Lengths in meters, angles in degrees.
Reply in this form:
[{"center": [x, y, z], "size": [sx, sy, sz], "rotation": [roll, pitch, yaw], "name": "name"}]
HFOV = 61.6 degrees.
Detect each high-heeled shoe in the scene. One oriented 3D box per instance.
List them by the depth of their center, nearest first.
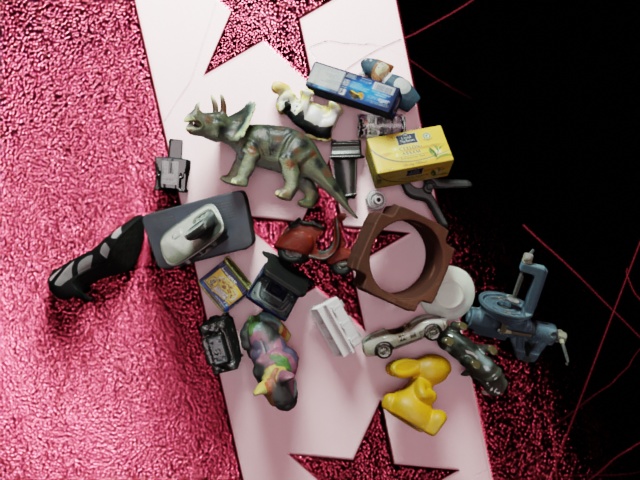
[{"center": [-0.504, 0.032, 1.212], "size": [0.145, 0.086, 0.248], "rotation": [23, 72, 29], "name": "high-heeled shoe"}]

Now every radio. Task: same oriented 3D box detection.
[{"center": [-0.262, -0.022, 1.196], "size": [0.230, 0.073, 0.131], "rotation": [-15, 94, 2], "name": "radio"}]

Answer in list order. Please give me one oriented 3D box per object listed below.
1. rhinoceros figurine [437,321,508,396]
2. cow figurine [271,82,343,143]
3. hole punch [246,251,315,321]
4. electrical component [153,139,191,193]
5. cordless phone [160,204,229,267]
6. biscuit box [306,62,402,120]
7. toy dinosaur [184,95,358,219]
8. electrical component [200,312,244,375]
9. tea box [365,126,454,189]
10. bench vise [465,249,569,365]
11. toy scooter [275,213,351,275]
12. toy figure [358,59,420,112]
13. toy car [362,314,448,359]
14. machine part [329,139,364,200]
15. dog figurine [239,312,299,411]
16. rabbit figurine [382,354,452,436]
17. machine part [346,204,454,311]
[{"center": [0.339, 0.268, 1.200], "size": [0.190, 0.112, 0.073], "rotation": [43, 63, 10], "name": "rhinoceros figurine"}, {"center": [-0.040, -0.284, 1.189], "size": [0.167, 0.068, 0.098], "rotation": [23, 98, -1], "name": "cow figurine"}, {"center": [-0.091, 0.103, 1.185], "size": [0.142, 0.116, 0.092], "rotation": [31, 110, -4], "name": "hole punch"}, {"center": [-0.327, -0.166, 1.199], "size": [0.075, 0.048, 0.119], "rotation": [8, 94, -2], "name": "electrical component"}, {"center": [-0.259, 0.000, 1.068], "size": [0.146, 0.184, 0.088], "rotation": [-34, 98, 2], "name": "cordless phone"}, {"center": [0.074, -0.321, 1.162], "size": [0.203, 0.062, 0.059], "rotation": [23, 91, 15], "name": "biscuit box"}, {"center": [-0.089, -0.186, 1.170], "size": [0.405, 0.131, 0.192], "rotation": [16, 93, -6], "name": "toy dinosaur"}, {"center": [-0.215, 0.227, 1.177], "size": [0.058, 0.134, 0.114], "rotation": [-17, 95, 0], "name": "electrical component"}, {"center": [0.192, -0.180, 1.171], "size": [0.170, 0.068, 0.098], "rotation": [-13, 65, -4], "name": "tea box"}, {"center": [0.447, 0.146, 1.178], "size": [0.224, 0.129, 0.240], "rotation": [16, 111, 16], "name": "bench vise"}, {"center": [-0.002, -0.004, 1.198], "size": [0.184, 0.075, 0.135], "rotation": [13, 93, -4], "name": "toy scooter"}, {"center": [0.154, -0.351, 1.192], "size": [0.154, 0.064, 0.058], "rotation": [42, 136, -3], "name": "toy figure"}, {"center": [0.190, 0.213, 1.209], "size": [0.202, 0.073, 0.056], "rotation": [-21, 93, 2], "name": "toy car"}, {"center": [0.060, -0.157, 1.209], "size": [0.084, 0.039, 0.138], "rotation": [1, 92, -7], "name": "machine part"}, {"center": [-0.105, 0.256, 1.138], "size": [0.108, 0.219, 0.191], "rotation": [-23, 94, -3], "name": "dog figurine"}, {"center": [0.222, 0.328, 1.213], "size": [0.162, 0.122, 0.173], "rotation": [34, 78, 7], "name": "rabbit figurine"}, {"center": [0.174, 0.039, 1.175], "size": [0.201, 0.087, 0.201], "rotation": [24, 86, -17], "name": "machine part"}]
